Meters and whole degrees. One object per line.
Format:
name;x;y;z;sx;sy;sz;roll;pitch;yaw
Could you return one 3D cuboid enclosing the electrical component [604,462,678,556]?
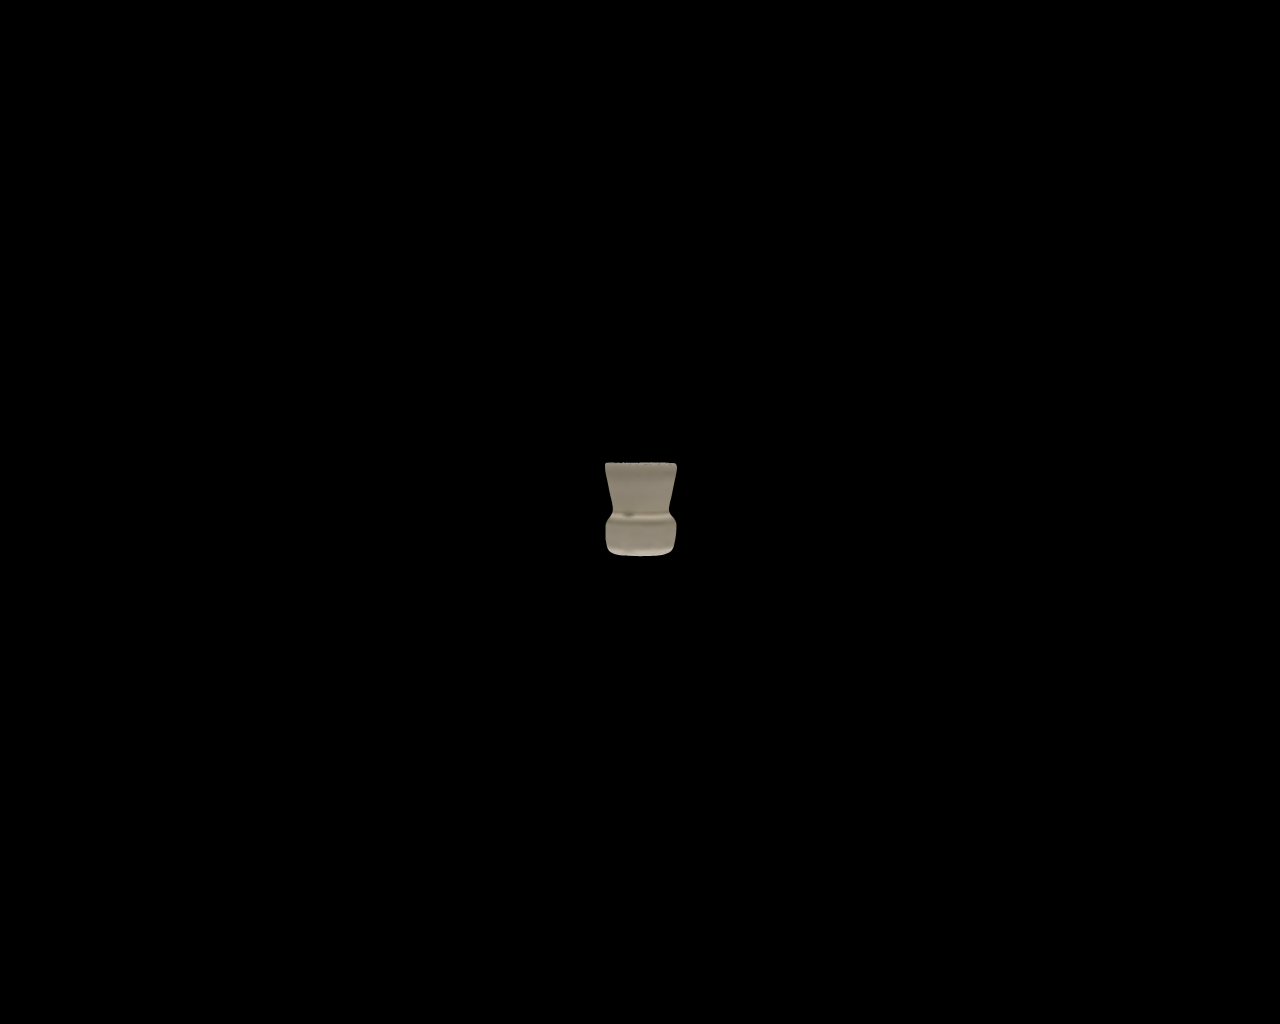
electrical component;0.001;-0.003;0.650;0.045;0.055;0.045;0;4;0
